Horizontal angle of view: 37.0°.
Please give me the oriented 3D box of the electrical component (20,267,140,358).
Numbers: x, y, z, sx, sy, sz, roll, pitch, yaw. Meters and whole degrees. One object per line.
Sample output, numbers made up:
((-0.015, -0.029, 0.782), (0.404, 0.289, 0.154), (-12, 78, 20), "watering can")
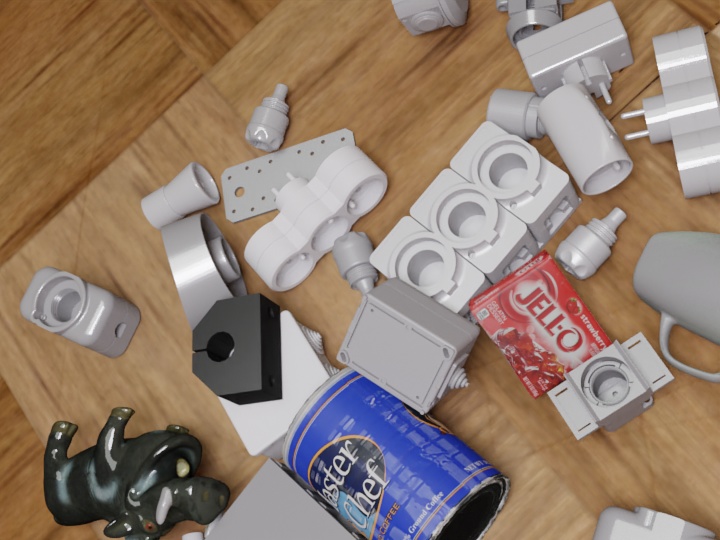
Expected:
((-0.258, 0.037, 0.979), (0.095, 0.059, 0.053), (20, 80, 26), "electrical component")

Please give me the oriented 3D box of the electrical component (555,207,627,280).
((0.183, -0.023, 0.838), (0.061, 0.035, 0.035), (-46, 62, -1), "electrical component")

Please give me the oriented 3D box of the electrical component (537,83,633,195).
((0.181, -0.096, 0.840), (0.043, 0.079, 0.077), (-35, 62, 20), "electrical component")

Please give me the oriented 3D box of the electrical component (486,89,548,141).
((0.141, -0.126, 0.888), (0.078, 0.040, 0.040), (12, 77, 25), "electrical component")

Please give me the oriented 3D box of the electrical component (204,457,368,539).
((-0.034, 0.228, 0.821), (0.150, 0.062, 0.089), (38, 88, 28), "electrical component")

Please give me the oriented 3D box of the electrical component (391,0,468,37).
((0.060, -0.247, 0.942), (0.051, 0.080, 0.080), (-13, 67, 23), "electrical component")

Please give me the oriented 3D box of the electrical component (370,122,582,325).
((0.092, -0.033, 0.863), (0.089, 0.062, 0.150), (40, 90, 28), "electrical component")

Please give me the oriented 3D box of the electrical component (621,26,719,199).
((0.242, -0.119, 0.838), (0.074, 0.052, 0.138), (-12, 67, 18), "electrical component")

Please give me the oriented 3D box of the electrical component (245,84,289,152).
((-0.081, -0.141, 0.985), (0.035, 0.035, 0.061), (12, 74, 25), "electrical component")

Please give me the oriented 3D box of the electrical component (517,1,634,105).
((0.183, -0.163, 0.880), (0.083, 0.047, 0.075), (-22, 65, 13), "electrical component")

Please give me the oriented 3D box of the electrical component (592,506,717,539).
((0.208, 0.200, 0.738), (0.095, 0.054, 0.059), (15, 78, 25), "electrical component")

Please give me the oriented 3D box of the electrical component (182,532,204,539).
((-0.131, 0.243, 0.865), (0.043, 0.043, 0.062), (-19, 65, 15), "electrical component")

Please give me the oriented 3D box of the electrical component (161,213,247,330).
((-0.139, 0.002, 0.925), (0.064, 0.099, 0.099), (-24, 64, 6), "electrical component")

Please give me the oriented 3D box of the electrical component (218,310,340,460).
((-0.065, 0.097, 0.886), (0.100, 0.048, 0.099), (-37, 63, 6), "electrical component")

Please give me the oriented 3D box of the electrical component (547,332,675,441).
((0.184, 0.087, 0.782), (0.081, 0.064, 0.042), (-34, 64, 8), "electrical component")

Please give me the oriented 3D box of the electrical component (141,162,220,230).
((-0.168, -0.065, 0.990), (0.065, 0.044, 0.044), (-29, 64, 15), "electrical component")

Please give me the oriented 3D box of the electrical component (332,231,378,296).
((0.000, 0.000, 0.903), (0.035, 0.035, 0.061), (-26, 67, 12), "electrical component")

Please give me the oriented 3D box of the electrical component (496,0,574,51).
((0.148, -0.218, 0.915), (0.066, 0.048, 0.055), (-7, 62, 19), "electrical component")

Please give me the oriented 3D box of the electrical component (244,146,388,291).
((-0.048, -0.054, 0.928), (0.138, 0.052, 0.073), (-46, 63, 5), "electrical component")

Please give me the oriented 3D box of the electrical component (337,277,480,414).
((0.043, 0.057, 0.801), (0.096, 0.061, 0.061), (32, 117, 16), "electrical component")
